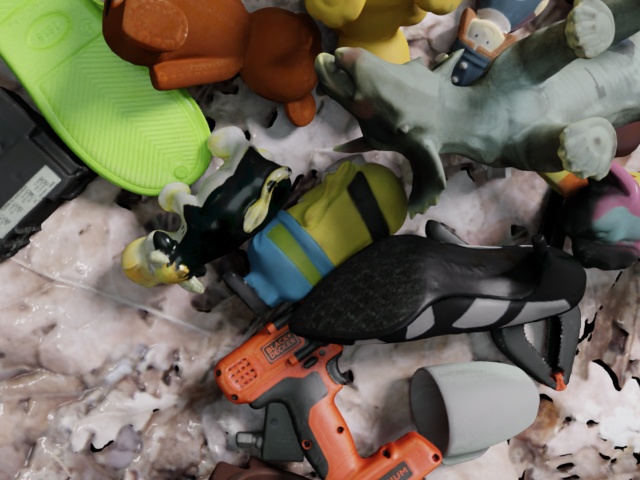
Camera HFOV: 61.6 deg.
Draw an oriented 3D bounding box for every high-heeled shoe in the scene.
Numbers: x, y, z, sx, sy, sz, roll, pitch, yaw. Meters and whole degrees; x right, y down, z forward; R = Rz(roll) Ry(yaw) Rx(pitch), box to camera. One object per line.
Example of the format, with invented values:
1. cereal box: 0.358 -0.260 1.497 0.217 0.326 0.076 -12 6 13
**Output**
1. high-heeled shoe: 0.107 0.056 0.479 0.249 0.145 0.086 -18 58 15

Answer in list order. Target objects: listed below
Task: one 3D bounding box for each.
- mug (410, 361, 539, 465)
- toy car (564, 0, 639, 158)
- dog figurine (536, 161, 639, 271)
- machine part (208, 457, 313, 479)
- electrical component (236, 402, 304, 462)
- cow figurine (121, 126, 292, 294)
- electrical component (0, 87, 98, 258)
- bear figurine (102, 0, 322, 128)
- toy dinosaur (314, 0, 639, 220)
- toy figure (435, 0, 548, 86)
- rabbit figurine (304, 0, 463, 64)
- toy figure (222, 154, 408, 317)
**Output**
1. mug: 0.152 0.167 0.516 0.107 0.081 0.109 -7 108 -13
2. toy car: 0.283 -0.181 0.526 0.089 0.053 0.202 -9 98 -11
3. dog figurine: 0.316 -0.046 0.494 0.219 0.108 0.191 23 87 -14
4. machine part: -0.018 0.278 0.435 0.201 0.201 0.087 28 94 -7
5. electrical component: -0.034 0.180 0.521 0.094 0.021 0.063 5 92 -6
6. cow figurine: -0.095 -0.010 0.456 0.167 0.098 0.068 -48 133 2
7. electrical component: -0.283 -0.067 0.465 0.115 0.058 0.134 -44 96 -5
8. bear figurine: -0.064 -0.166 0.428 0.196 0.132 0.120 11 85 -29
9. toy dinosaur: 0.194 -0.123 0.432 0.405 0.192 0.131 -20 98 -23
10. toy figure: 0.167 -0.213 0.511 0.064 0.057 0.154 33 90 32
11. rabbit figurine: 0.037 -0.194 0.458 0.122 0.173 0.162 -20 50 -6
12. toy figure: -0.001 -0.001 0.489 0.180 0.082 0.089 -44 108 -7
